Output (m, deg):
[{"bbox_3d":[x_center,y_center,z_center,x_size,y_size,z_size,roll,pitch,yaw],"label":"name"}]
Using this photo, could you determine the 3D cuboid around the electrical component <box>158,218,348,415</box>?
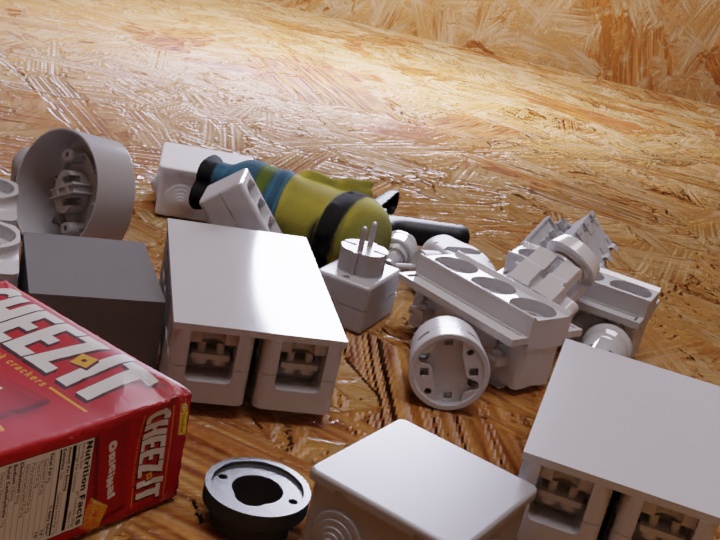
[{"bbox_3d":[-0.081,0.030,0.734,0.105,0.060,0.186,8,20,-14],"label":"electrical component"}]

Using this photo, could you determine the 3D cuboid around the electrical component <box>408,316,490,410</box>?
[{"bbox_3d":[0.060,0.062,0.744,0.055,0.055,0.047,12,16,-2],"label":"electrical component"}]

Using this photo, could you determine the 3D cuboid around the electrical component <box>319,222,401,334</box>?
[{"bbox_3d":[0.000,0.000,0.844,0.047,0.076,0.066,20,20,19],"label":"electrical component"}]

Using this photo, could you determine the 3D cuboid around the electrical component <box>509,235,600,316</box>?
[{"bbox_3d":[0.154,0.005,0.841,0.055,0.048,0.066,-44,51,-15],"label":"electrical component"}]

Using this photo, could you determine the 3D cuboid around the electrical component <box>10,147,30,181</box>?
[{"bbox_3d":[-0.249,-0.072,0.924,0.095,0.053,0.059,2,22,-28],"label":"electrical component"}]

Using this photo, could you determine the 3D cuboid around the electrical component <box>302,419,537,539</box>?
[{"bbox_3d":[0.029,0.127,0.551,0.100,0.048,0.100,24,22,28],"label":"electrical component"}]

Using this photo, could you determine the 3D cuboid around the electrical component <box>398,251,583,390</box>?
[{"bbox_3d":[0.094,0.038,0.818,0.079,0.063,0.121,-4,25,-41],"label":"electrical component"}]

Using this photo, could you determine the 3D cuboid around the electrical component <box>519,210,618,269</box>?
[{"bbox_3d":[0.195,-0.012,1.001,0.078,0.063,0.121,56,25,-1],"label":"electrical component"}]

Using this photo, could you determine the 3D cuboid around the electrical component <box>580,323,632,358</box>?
[{"bbox_3d":[0.186,0.068,0.831,0.040,0.040,0.046,20,27,19],"label":"electrical component"}]

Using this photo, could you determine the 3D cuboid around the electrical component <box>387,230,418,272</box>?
[{"bbox_3d":[0.031,-0.013,0.964,0.035,0.035,0.061,16,22,9],"label":"electrical component"}]

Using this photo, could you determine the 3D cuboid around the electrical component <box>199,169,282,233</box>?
[{"bbox_3d":[-0.107,-0.025,0.867,0.076,0.083,0.047,-25,17,9],"label":"electrical component"}]

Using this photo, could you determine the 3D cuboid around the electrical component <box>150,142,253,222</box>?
[{"bbox_3d":[-0.147,-0.080,1.017,0.100,0.048,0.099,9,20,-11],"label":"electrical component"}]

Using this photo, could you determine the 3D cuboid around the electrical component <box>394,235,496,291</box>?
[{"bbox_3d":[0.069,0.002,0.932,0.079,0.043,0.077,3,21,-24],"label":"electrical component"}]

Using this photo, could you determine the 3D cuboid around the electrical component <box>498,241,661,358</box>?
[{"bbox_3d":[0.179,0.028,0.898,0.121,0.063,0.079,21,21,21],"label":"electrical component"}]

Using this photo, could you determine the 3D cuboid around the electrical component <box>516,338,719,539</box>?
[{"bbox_3d":[0.156,0.114,0.650,0.105,0.060,0.186,17,20,13],"label":"electrical component"}]

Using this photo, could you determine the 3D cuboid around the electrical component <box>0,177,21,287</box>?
[{"bbox_3d":[-0.291,-0.017,0.735,0.105,0.060,0.186,5,21,-21],"label":"electrical component"}]

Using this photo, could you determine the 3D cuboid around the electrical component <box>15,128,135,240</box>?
[{"bbox_3d":[-0.222,-0.060,0.847,0.064,0.099,0.099,4,20,-40],"label":"electrical component"}]
